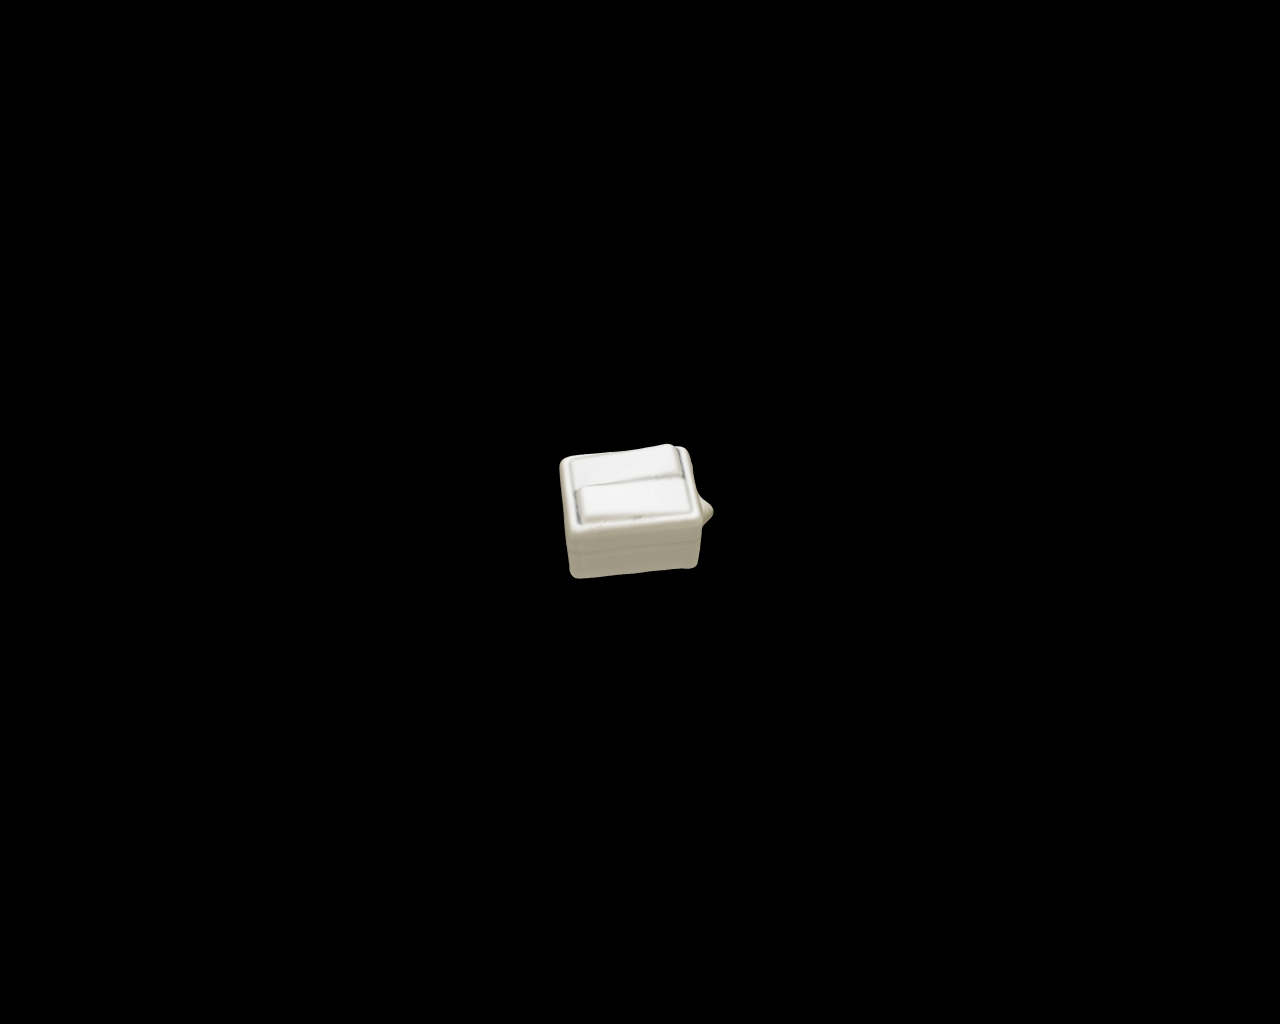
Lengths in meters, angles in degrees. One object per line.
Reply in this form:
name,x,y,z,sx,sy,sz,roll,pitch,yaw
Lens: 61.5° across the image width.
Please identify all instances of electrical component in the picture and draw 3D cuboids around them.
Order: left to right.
electrical component,0.001,-0.003,0.650,0.096,0.062,0.061,-5,-37,-4
